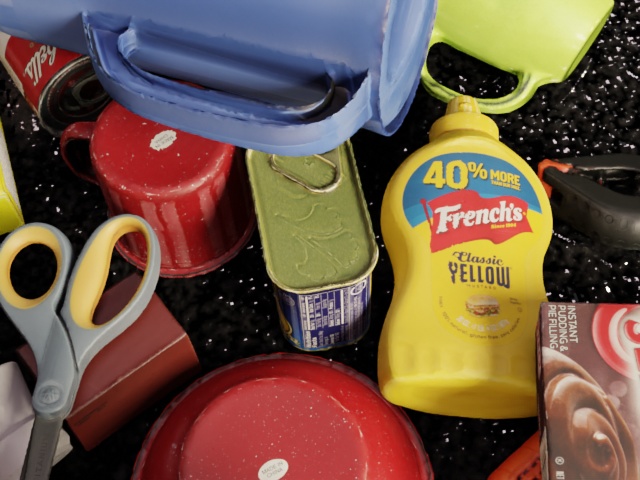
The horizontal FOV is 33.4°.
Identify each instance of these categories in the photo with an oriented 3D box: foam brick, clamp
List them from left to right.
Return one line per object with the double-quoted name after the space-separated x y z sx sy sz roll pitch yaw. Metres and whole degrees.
-0.112 0.064 0.572 0.078 0.053 0.051 -34 64 -16 "foam brick"
0.212 -0.020 0.606 0.172 0.039 0.120 21 32 23 "clamp"

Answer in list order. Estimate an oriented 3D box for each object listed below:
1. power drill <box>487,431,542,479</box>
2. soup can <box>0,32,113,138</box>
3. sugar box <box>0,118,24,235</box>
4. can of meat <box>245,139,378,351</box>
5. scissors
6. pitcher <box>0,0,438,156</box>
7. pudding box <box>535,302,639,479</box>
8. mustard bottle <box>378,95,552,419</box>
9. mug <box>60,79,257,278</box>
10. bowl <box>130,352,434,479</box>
0.203 0.130 0.520 0.184 0.057 0.188 -38 63 -14 "power drill"
-0.167 -0.122 0.673 0.068 0.068 0.102 -31 63 -14 "soup can"
-0.248 -0.074 0.662 0.093 0.048 0.176 -17 58 -6 "sugar box"
-0.004 0.001 0.585 0.057 0.084 0.102 -11 61 -4 "can of meat"
-0.147 0.067 0.532 0.096 0.016 0.201 17 63 15 "scissors"
-0.062 -0.135 0.565 0.243 0.149 0.145 13 102 13 "pitcher"
0.148 0.085 0.495 0.090 0.039 0.113 1 61 6 "pudding box"
0.082 0.000 0.596 0.096 0.058 0.191 5 60 -4 "mustard bottle"
-0.095 -0.041 0.615 0.117 0.081 0.093 18 63 13 "mug"
-0.021 0.121 0.535 0.162 0.055 0.162 -1 61 2 "bowl"
